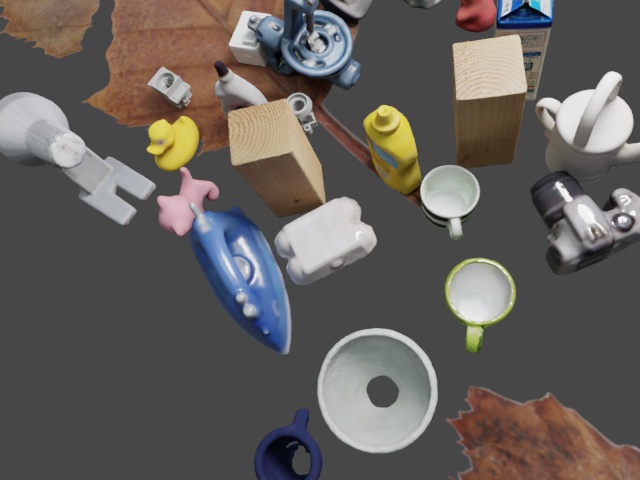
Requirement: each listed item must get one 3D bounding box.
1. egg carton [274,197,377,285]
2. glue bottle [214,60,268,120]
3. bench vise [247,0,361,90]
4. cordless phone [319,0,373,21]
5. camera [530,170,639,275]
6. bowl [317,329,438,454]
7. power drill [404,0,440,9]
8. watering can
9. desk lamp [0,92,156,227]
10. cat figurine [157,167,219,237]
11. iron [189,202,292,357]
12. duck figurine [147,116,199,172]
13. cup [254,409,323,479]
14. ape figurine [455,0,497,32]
[{"bbox_3d":[0.008,0.003,0.903,0.150,0.069,0.107,-29,67,2],"label":"egg carton"},{"bbox_3d":[-0.142,-0.249,0.971,0.078,0.173,0.037,-12,69,9],"label":"glue bottle"},{"bbox_3d":[-0.044,-0.341,0.954,0.207,0.220,0.121,8,73,16],"label":"bench vise"},{"bbox_3d":[0.044,-0.496,1.006,0.094,0.185,0.148,14,75,18],"label":"cordless phone"},{"bbox_3d":[0.375,-0.040,0.814,0.143,0.101,0.136,-25,67,4],"label":"camera"},{"bbox_3d":[0.084,0.214,0.809,0.167,0.075,0.167,-4,70,12],"label":"bowl"},{"bbox_3d":[0.188,-0.505,0.962,0.229,0.209,0.075,-40,67,-2],"label":"power drill"},{"bbox_3d":[0.388,-0.158,0.801,0.172,0.194,0.101,11,74,17],"label":"watering can"},{"bbox_3d":[-0.423,-0.142,0.979,0.202,0.214,0.118,29,80,21],"label":"desk lamp"},{"bbox_3d":[-0.228,-0.058,0.955,0.067,0.118,0.128,2,72,14],"label":"cat figurine"},{"bbox_3d":[-0.125,0.056,0.878,0.118,0.142,0.258,-32,67,1],"label":"iron"},{"bbox_3d":[-0.270,-0.184,1.026,0.077,0.086,0.105,28,80,21],"label":"duck figurine"},{"bbox_3d":[-0.031,0.295,0.797,0.091,0.095,0.118,12,74,17],"label":"cup"},{"bbox_3d":[0.263,-0.403,0.972,0.078,0.092,0.076,-36,67,-1],"label":"ape figurine"}]
